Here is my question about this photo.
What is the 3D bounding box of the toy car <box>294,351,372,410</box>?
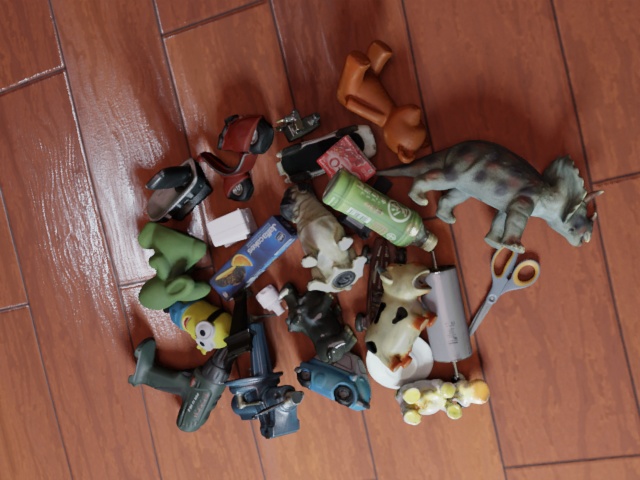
[{"bbox_3d":[0.037,0.265,1.060,0.162,0.109,0.103,21,75,23],"label":"toy car"}]

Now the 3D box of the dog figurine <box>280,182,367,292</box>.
[{"bbox_3d":[0.001,-0.006,1.046,0.121,0.172,0.191,-20,46,-7],"label":"dog figurine"}]

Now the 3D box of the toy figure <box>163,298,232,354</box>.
[{"bbox_3d":[-0.252,0.158,1.118,0.180,0.089,0.082,29,146,36],"label":"toy figure"}]

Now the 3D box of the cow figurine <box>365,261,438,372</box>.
[{"bbox_3d":[0.141,0.125,0.971,0.127,0.085,0.194,33,110,26],"label":"cow figurine"}]

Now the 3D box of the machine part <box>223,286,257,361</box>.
[{"bbox_3d":[-0.155,0.161,1.049,0.084,0.039,0.139,-32,46,40],"label":"machine part"}]

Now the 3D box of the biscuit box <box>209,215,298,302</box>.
[{"bbox_3d":[-0.134,0.036,1.098,0.202,0.059,0.063,-45,83,14],"label":"biscuit box"}]

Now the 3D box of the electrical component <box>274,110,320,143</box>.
[{"bbox_3d":[-0.045,-0.222,1.036,0.078,0.102,0.045,-30,93,-7],"label":"electrical component"}]

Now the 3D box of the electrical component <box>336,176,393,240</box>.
[{"bbox_3d":[0.095,-0.066,1.035,0.075,0.048,0.119,39,105,8],"label":"electrical component"}]

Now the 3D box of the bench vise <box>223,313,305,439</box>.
[{"bbox_3d":[-0.117,0.262,1.059,0.129,0.223,0.240,-4,75,-27],"label":"bench vise"}]

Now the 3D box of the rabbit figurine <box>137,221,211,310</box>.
[{"bbox_3d":[-0.297,0.069,1.092,0.159,0.121,0.170,22,88,23],"label":"rabbit figurine"}]

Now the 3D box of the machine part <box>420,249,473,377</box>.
[{"bbox_3d":[0.231,0.135,0.999,0.079,0.079,0.243,-10,91,15],"label":"machine part"}]

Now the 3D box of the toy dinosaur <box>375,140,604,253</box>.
[{"bbox_3d":[0.296,-0.104,0.948,0.405,0.131,0.192,31,89,15],"label":"toy dinosaur"}]

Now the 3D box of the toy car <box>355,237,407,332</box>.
[{"bbox_3d":[0.118,0.097,1.041,0.089,0.053,0.202,7,98,17],"label":"toy car"}]

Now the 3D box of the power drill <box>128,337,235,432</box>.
[{"bbox_3d":[-0.297,0.283,1.160,0.207,0.086,0.231,20,102,5],"label":"power drill"}]

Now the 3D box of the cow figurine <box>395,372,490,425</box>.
[{"bbox_3d":[0.229,0.293,1.016,0.167,0.098,0.068,-8,89,-3],"label":"cow figurine"}]

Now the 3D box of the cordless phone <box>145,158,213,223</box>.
[{"bbox_3d":[-0.309,-0.093,1.069,0.146,0.184,0.089,-40,89,14],"label":"cordless phone"}]

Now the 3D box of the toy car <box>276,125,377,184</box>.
[{"bbox_3d":[0.010,-0.166,1.045,0.202,0.056,0.073,-16,97,17],"label":"toy car"}]

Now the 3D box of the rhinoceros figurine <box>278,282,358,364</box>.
[{"bbox_3d":[-0.009,0.155,1.053,0.112,0.073,0.190,-37,61,-3],"label":"rhinoceros figurine"}]

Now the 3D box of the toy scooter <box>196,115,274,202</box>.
[{"bbox_3d":[-0.179,-0.178,1.086,0.135,0.075,0.183,26,105,13],"label":"toy scooter"}]

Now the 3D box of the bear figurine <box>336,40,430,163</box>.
[{"bbox_3d":[0.125,-0.242,0.965,0.196,0.120,0.132,42,138,12],"label":"bear figurine"}]
